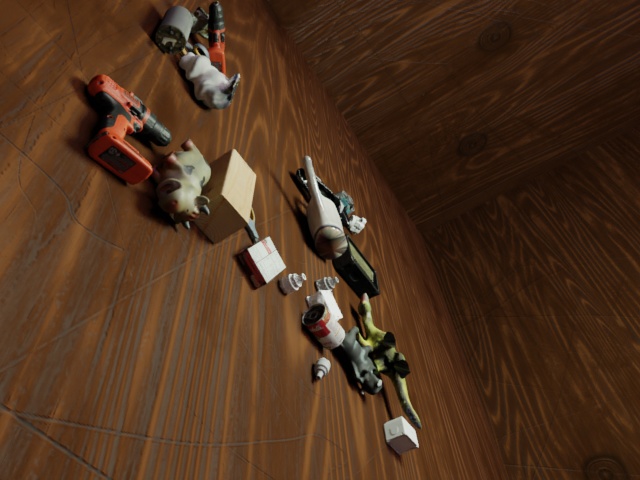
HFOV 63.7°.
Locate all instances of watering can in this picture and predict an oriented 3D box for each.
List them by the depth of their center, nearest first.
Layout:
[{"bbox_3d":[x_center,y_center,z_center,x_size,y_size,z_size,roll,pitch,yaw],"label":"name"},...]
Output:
[{"bbox_3d":[0.005,-0.082,1.626,0.104,0.230,0.340,-18,-41,2],"label":"watering can"}]

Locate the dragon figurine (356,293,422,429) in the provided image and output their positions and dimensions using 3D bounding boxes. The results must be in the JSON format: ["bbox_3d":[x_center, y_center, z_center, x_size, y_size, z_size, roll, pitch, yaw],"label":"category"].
[{"bbox_3d":[0.209,0.361,1.594,0.122,0.413,0.242,-26,-9,9],"label":"dragon figurine"}]

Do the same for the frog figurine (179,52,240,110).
[{"bbox_3d":[-0.303,-0.421,1.370,0.159,0.141,0.120,18,-41,-9],"label":"frog figurine"}]
